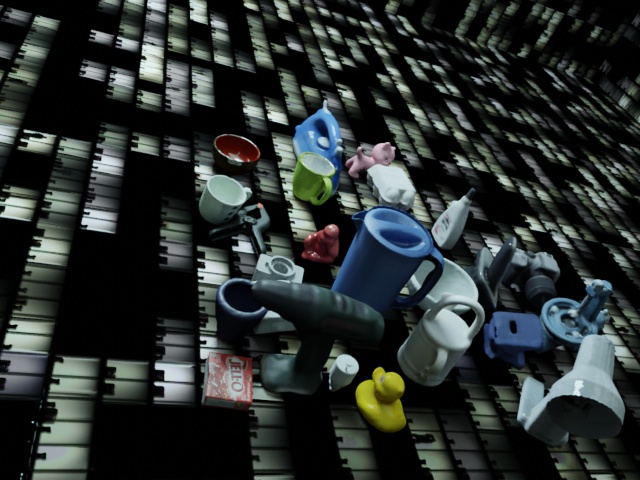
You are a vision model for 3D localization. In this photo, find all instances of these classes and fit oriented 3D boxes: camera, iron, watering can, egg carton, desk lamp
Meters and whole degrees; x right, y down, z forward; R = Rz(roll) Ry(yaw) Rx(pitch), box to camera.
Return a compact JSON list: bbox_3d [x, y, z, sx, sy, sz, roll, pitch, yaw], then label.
[{"bbox_3d":[0.526,0.093,1.405,0.143,0.101,0.137,21,36,-6],"label":"camera"},{"bbox_3d":[0.019,-0.244,1.482,0.119,0.141,0.257,5,41,-25],"label":"iron"},{"bbox_3d":[0.226,0.168,1.056,0.101,0.194,0.172,12,38,-18],"label":"watering can"},{"bbox_3d":[0.187,-0.138,1.514,0.107,0.069,0.150,4,41,-27],"label":"egg carton"},{"bbox_3d":[0.453,0.281,1.036,0.118,0.213,0.203,30,36,6],"label":"desk lamp"}]

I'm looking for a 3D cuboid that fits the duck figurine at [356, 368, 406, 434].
[{"bbox_3d":[0.114,0.264,0.962,0.078,0.086,0.104,-8,48,-37],"label":"duck figurine"}]

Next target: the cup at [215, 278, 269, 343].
[{"bbox_3d":[-0.129,0.127,0.977,0.118,0.095,0.091,1,43,-30],"label":"cup"}]

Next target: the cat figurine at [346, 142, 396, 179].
[{"bbox_3d":[0.147,-0.225,1.556,0.128,0.117,0.067,4,41,-26],"label":"cat figurine"}]

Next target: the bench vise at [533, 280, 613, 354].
[{"bbox_3d":[0.572,0.154,1.257,0.208,0.219,0.121,-19,55,-44],"label":"bench vise"}]

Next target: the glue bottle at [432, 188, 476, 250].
[{"bbox_3d":[0.338,-0.060,1.420,0.037,0.173,0.078,5,41,-26],"label":"glue bottle"}]

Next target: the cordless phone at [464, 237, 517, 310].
[{"bbox_3d":[0.404,0.054,1.310,0.094,0.185,0.148,25,36,-1],"label":"cordless phone"}]

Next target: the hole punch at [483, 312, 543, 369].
[{"bbox_3d":[0.406,0.201,1.209,0.101,0.091,0.108,23,36,-4],"label":"hole punch"}]

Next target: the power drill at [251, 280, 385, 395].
[{"bbox_3d":[-0.023,0.155,0.910,0.230,0.208,0.075,9,39,-21],"label":"power drill"}]

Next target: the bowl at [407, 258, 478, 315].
[{"bbox_3d":[0.252,0.111,1.242,0.168,0.074,0.167,16,37,-13],"label":"bowl"}]

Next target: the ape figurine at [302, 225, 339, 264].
[{"bbox_3d":[0.011,0.004,1.214,0.077,0.092,0.076,43,39,22],"label":"ape figurine"}]
